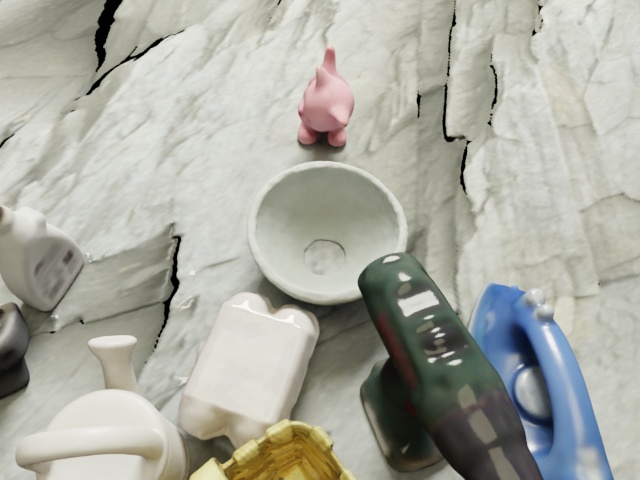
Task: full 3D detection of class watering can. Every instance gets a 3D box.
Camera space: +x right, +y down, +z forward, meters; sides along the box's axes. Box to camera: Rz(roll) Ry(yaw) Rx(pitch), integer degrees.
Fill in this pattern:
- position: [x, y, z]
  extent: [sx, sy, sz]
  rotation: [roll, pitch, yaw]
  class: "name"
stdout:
- position: [-0.171, 0.165, 0.457]
  extent: [0.101, 0.194, 0.172]
  rotation: [-22, 66, -14]
  class: "watering can"

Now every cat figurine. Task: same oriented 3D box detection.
- position: [0.009, -0.172, 0.684]
  extent: [0.067, 0.118, 0.128]
  rotation: [5, 63, -1]
  class: "cat figurine"

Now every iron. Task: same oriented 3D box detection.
- position: [0.201, 0.134, 0.526]
  extent: [0.118, 0.141, 0.258]
  rotation: [-3, 63, -5]
  class: "iron"

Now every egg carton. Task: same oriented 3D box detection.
- position: [-0.067, 0.125, 0.554]
  extent: [0.107, 0.069, 0.150]
  rotation: [17, 63, 5]
  class: "egg carton"

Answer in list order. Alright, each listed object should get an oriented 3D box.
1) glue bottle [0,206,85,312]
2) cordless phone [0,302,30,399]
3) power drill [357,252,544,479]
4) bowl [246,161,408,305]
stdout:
- position: [-0.280, 0.005, 0.543]
  extent: [0.037, 0.173, 0.078]
  rotation: [22, 64, 8]
  class: "glue bottle"
- position: [-0.346, 0.089, 0.489]
  extent: [0.148, 0.185, 0.094]
  rotation: [-30, 68, -17]
  class: "cordless phone"
- position: [0.094, 0.134, 0.482]
  extent: [0.076, 0.208, 0.229]
  rotation: [-19, 65, -12]
  class: "power drill"
- position: [0.006, 0.002, 0.619]
  extent: [0.167, 0.075, 0.167]
  rotation: [2, 63, -3]
  class: "bowl"
